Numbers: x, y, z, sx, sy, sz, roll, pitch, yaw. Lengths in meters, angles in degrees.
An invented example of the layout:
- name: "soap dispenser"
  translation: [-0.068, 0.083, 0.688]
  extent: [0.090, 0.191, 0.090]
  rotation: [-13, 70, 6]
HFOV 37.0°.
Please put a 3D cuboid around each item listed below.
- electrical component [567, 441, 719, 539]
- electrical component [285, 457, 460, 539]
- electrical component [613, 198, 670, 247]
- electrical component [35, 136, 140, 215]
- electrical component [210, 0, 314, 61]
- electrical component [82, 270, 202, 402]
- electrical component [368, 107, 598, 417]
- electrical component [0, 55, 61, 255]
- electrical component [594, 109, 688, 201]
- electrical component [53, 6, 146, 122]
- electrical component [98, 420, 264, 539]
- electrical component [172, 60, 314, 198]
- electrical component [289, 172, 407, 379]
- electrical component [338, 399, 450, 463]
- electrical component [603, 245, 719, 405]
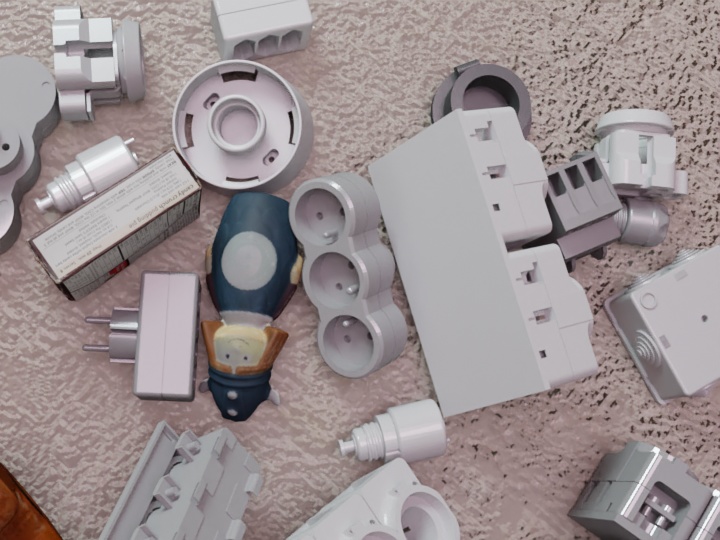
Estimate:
- name: "electrical component"
  translation: [0.233, 0.186, 0.736]
  extent: [0.150, 0.089, 0.061]
  rotation: [35, 76, -1]
- name: "electrical component"
  translation: [-0.003, 0.194, 0.672]
  extent: [0.150, 0.062, 0.089]
  rotation: [-30, 85, -49]
- name: "electrical component"
  translation: [0.197, -0.037, 0.801]
  extent: [0.061, 0.035, 0.035]
  rotation: [8, 78, -5]
- name: "electrical component"
  translation: [-0.186, -0.061, 0.741]
  extent: [0.078, 0.040, 0.040]
  rotation: [-29, 85, -13]
- name: "electrical component"
  translation: [-0.077, -0.198, 0.781]
  extent: [0.066, 0.047, 0.076]
  rotation: [-14, 81, -12]
- name: "electrical component"
  translation: [-0.148, 0.044, 0.724]
  extent: [0.076, 0.047, 0.083]
  rotation: [3, 79, -6]
- name: "electrical component"
  translation: [0.084, -0.005, 0.732]
  extent: [0.060, 0.105, 0.186]
  rotation: [-11, 81, -36]
- name: "electrical component"
  translation: [-0.244, -0.080, 0.718]
  extent: [0.052, 0.073, 0.138]
  rotation: [17, 77, -6]
- name: "electrical component"
  translation: [0.204, -0.085, 0.800]
  extent: [0.078, 0.058, 0.057]
  rotation: [5, 81, -8]
- name: "electrical component"
  translation: [-0.180, -0.145, 0.749]
  extent: [0.057, 0.058, 0.078]
  rotation: [-4, 80, -8]
- name: "electrical component"
  translation: [-0.109, 0.157, 0.662]
  extent: [0.063, 0.121, 0.078]
  rotation: [-25, 115, 27]
- name: "electrical component"
  translation: [-0.084, -0.101, 0.766]
  extent: [0.099, 0.064, 0.099]
  rotation: [0, 89, 0]
- name: "electrical component"
  translation: [0.000, 0.000, 0.750]
  extent: [0.052, 0.074, 0.138]
  rotation: [-9, 97, 30]
- name: "electrical component"
  translation: [0.024, 0.115, 0.741]
  extent: [0.078, 0.040, 0.040]
  rotation: [-11, 81, -11]
- name: "electrical component"
  translation: [0.242, 0.039, 0.786]
  extent: [0.100, 0.048, 0.099]
  rotation: [-27, 84, -13]
